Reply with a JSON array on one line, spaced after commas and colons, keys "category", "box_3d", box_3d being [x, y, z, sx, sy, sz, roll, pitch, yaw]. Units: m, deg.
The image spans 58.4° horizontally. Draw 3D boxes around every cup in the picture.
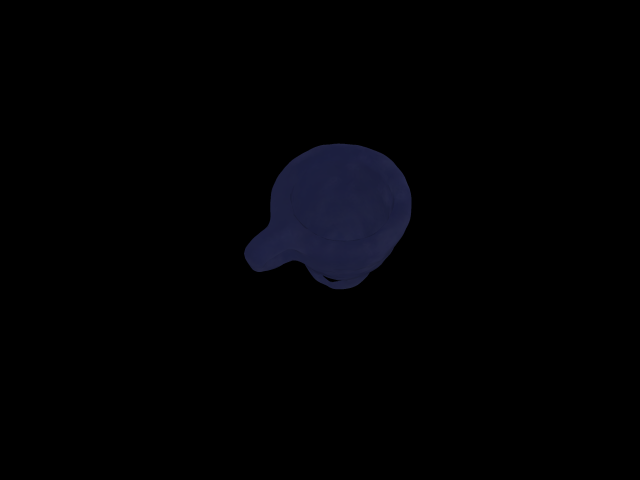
[{"category": "cup", "box_3d": [0.004, 0.001, 0.400, 0.118, 0.095, 0.091, -32, 64, -18]}]
